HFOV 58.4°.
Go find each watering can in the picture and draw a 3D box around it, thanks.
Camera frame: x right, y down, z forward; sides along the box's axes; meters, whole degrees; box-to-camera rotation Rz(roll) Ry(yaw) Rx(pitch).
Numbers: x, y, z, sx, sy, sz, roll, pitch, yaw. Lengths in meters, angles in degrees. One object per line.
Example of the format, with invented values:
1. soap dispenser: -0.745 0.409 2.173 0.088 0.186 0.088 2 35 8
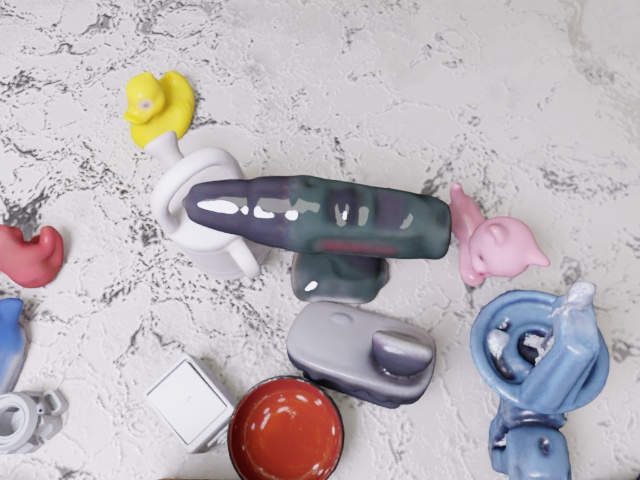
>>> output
1. watering can: -0.119 -0.036 0.586 0.172 0.194 0.101 29 75 14

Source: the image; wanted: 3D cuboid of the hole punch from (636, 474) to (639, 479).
1. hole punch: 0.284 0.264 0.503 0.101 0.091 0.108 -6 70 3

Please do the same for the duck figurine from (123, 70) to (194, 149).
1. duck figurine: -0.202 -0.171 0.698 0.077 0.086 0.105 24 74 12

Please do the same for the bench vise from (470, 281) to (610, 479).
1. bench vise: 0.205 0.126 0.490 0.121 0.220 0.207 -14 70 0

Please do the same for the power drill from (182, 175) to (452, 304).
1. power drill: 0.005 0.002 0.555 0.229 0.208 0.075 0 71 5

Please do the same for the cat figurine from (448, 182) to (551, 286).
1. cat figurine: 0.172 -0.006 0.593 0.067 0.118 0.127 -31 71 -6

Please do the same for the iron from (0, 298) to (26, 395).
1. iron: -0.408 0.161 0.567 0.118 0.141 0.258 12 72 9

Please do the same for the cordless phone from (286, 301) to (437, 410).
1. cordless phone: 0.038 0.095 0.532 0.147 0.185 0.094 12 72 9

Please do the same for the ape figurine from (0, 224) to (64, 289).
1. ape figurine: -0.337 0.011 0.641 0.077 0.092 0.076 -5 70 3
